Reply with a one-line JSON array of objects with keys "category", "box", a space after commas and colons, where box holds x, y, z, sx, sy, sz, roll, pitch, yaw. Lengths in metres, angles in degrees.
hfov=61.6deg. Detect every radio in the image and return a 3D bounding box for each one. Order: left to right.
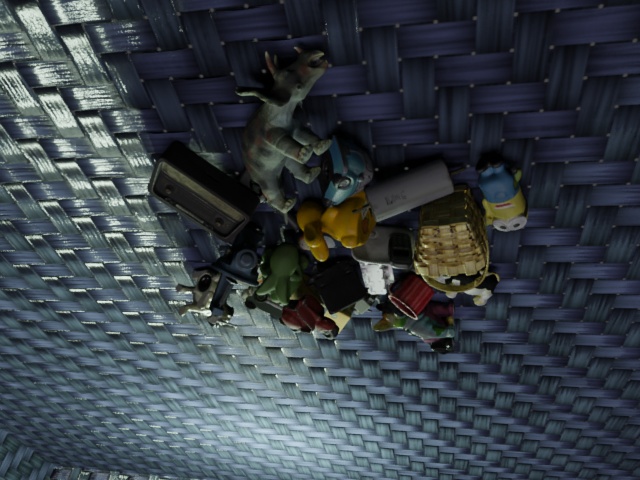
[{"category": "radio", "box": [-0.261, -0.100, 1.193, 0.229, 0.073, 0.131, 35, 136, -10]}]

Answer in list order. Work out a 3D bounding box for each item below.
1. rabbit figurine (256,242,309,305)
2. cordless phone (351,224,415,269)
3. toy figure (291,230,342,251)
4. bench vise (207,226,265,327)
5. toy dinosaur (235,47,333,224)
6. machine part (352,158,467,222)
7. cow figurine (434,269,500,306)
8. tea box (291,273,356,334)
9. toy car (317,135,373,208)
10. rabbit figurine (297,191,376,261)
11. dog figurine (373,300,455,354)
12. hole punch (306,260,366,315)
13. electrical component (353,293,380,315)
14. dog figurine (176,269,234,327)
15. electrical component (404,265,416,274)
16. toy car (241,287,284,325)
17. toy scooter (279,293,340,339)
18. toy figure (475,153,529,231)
[{"category": "rabbit figurine", "box": [-0.101, 0.073, 1.311, 0.121, 0.159, 0.170, 20, 152, 3]}, {"category": "cordless phone", "box": [0.139, 0.029, 1.197, 0.147, 0.184, 0.088, 5, 107, 5]}, {"category": "toy figure", "box": [-0.003, -0.006, 1.290, 0.155, 0.058, 0.064, -10, 97, 24]}, {"category": "bench vise", "box": [-0.212, 0.082, 1.287, 0.129, 0.240, 0.224, 25, 179, -26]}, {"category": "toy dinosaur", "box": [-0.093, -0.182, 1.050, 0.192, 0.131, 0.404, 43, 144, 9]}, {"category": "machine part", "box": [0.179, -0.101, 1.089, 0.243, 0.079, 0.079, -20, 133, 6]}, {"category": "cow figurine", "box": [0.349, 0.095, 1.319, 0.167, 0.068, 0.098, 17, 139, -7]}, {"category": "tea box", "box": [0.002, 0.173, 1.459, 0.170, 0.068, 0.098, 27, 138, 1]}, {"category": "toy car", "box": [0.056, -0.135, 1.097, 0.103, 0.109, 0.161, -5, 150, -14]}, {"category": "rabbit figurine", "box": [0.023, -0.034, 1.199, 0.173, 0.162, 0.121, 12, 155, 25]}, {"category": "dog figurine", "box": [0.259, 0.230, 1.471, 0.219, 0.108, 0.191, 3, 142, 15]}, {"category": "hole punch", "box": [0.050, 0.123, 1.372, 0.142, 0.116, 0.092, -26, 165, -1]}, {"category": "electrical component", "box": [0.118, 0.166, 1.473, 0.078, 0.045, 0.102, 40, 136, 9]}, {"category": "dog figurine", "box": [-0.291, 0.168, 1.535, 0.172, 0.121, 0.190, -22, 148, 28]}, {"category": "electrical component", "box": [0.224, 0.051, 1.331, 0.094, 0.021, 0.063, 33, 134, -24]}, {"category": "toy car", "box": [-0.132, 0.188, 1.539, 0.201, 0.056, 0.073, 29, 142, -18]}, {"category": "toy scooter", "box": [-0.042, 0.183, 1.360, 0.184, 0.075, 0.135, 8, 143, 44]}, {"category": "toy figure", "box": [0.373, -0.096, 1.089, 0.082, 0.089, 0.180, 10, 140, 50]}]
